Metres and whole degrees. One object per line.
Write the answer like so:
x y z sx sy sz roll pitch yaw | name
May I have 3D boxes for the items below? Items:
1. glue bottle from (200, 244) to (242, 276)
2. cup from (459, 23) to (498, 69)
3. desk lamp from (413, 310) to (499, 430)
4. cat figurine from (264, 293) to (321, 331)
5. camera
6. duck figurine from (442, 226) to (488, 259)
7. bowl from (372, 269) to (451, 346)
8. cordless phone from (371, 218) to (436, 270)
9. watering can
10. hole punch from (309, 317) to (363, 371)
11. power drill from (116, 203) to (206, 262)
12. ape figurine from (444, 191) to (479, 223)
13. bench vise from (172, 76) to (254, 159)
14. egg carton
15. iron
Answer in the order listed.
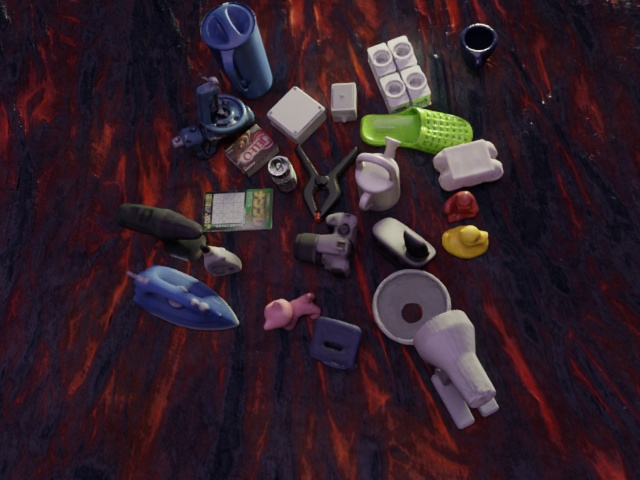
-0.237 0.040 1.304 0.078 0.173 0.037 -10 70 5 | glue bottle
0.389 -0.459 1.419 0.091 0.095 0.118 1 72 9 | cup
0.277 0.257 1.131 0.118 0.214 0.203 -28 70 -1 | desk lamp
-0.069 0.155 1.270 0.128 0.118 0.067 -27 69 -1 | cat figurine
0.012 0.005 1.317 0.136 0.101 0.143 7 73 11 | camera
0.326 -0.005 1.280 0.104 0.086 0.077 5 72 11 | duck figurine
0.200 0.152 1.253 0.167 0.075 0.167 -3 71 8 | bowl
0.180 -0.007 1.250 0.147 0.185 0.094 36 80 18 | cordless phone
0.131 -0.153 1.302 0.100 0.194 0.173 2 72 10 | watering can
0.036 0.227 1.244 0.108 0.091 0.101 14 74 13 | hole punch
-0.343 -0.018 1.322 0.229 0.209 0.076 15 74 13 | power drill
0.325 -0.083 1.303 0.077 0.092 0.076 24 77 16 | ape figurine
-0.269 -0.293 1.397 0.121 0.220 0.207 38 81 18 | bench vise
0.345 -0.173 1.343 0.150 0.069 0.107 -14 70 4 | egg carton
-0.314 0.132 1.302 0.257 0.141 0.119 20 76 15 | iron
